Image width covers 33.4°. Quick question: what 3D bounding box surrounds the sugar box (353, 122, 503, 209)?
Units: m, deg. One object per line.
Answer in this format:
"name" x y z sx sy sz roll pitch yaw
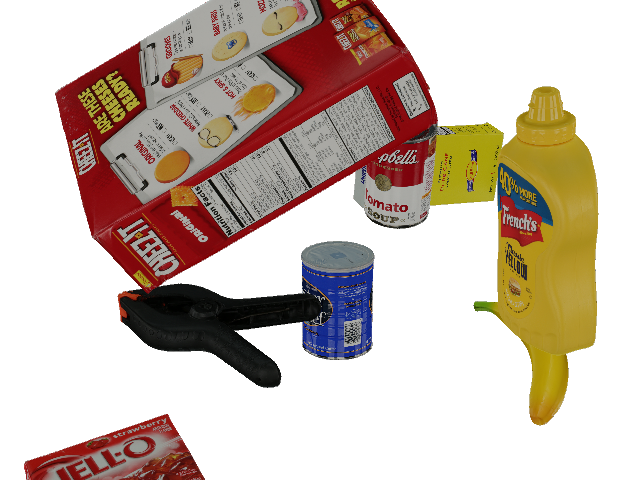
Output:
"sugar box" 0.131 -0.090 1.293 0.176 0.093 0.048 -7 26 -22

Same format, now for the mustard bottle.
"mustard bottle" 0.164 -0.019 0.776 0.058 0.192 0.096 -13 28 -14

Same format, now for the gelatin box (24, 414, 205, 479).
"gelatin box" -0.114 0.139 0.599 0.089 0.030 0.073 -16 28 -20

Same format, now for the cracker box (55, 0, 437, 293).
"cracker box" -0.053 -0.085 0.685 0.214 0.164 0.072 -31 -47 4

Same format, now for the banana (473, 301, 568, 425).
"banana" 0.226 0.120 1.138 0.069 0.037 0.198 -25 34 3

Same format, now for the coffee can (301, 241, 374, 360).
"coffee can" 0.024 0.084 1.513 0.103 0.140 0.103 0 21 0

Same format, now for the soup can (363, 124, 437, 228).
"soup can" 0.078 -0.072 1.059 0.068 0.102 0.068 1 35 -1

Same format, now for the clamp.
"clamp" -0.085 0.066 0.904 0.172 0.039 0.120 17 27 21
